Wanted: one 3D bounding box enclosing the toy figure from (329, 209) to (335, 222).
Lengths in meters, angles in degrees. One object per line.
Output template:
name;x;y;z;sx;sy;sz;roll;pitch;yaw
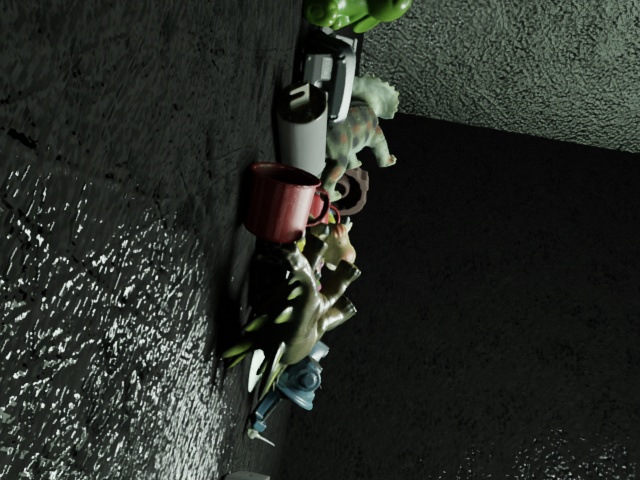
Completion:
toy figure;0.006;-0.036;1.370;0.089;0.082;0.180;61;1;-42

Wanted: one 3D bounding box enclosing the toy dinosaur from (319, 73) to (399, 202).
toy dinosaur;0.036;-0.201;1.046;0.405;0.131;0.192;-40;125;-43

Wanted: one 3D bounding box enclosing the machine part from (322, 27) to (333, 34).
machine part;0.007;-0.387;1.118;0.084;0.039;0.138;-54;157;-64

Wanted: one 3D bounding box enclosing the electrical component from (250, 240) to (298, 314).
electrical component;-0.075;0.042;0.885;0.115;0.058;0.134;-77;176;-63

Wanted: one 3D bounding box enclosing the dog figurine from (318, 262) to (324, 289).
dog figurine;-0.037;0.119;1.413;0.191;0.109;0.219;-54;152;-81

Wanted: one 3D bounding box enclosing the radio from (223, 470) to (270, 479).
radio;-0.146;0.504;0.996;0.229;0.073;0.131;91;10;-69

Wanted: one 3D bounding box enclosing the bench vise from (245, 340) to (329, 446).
bench vise;-0.077;0.310;1.143;0.240;0.128;0.224;-51;-160;-5

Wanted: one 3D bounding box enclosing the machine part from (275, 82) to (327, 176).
machine part;-0.028;-0.166;0.848;0.243;0.079;0.079;93;9;-66

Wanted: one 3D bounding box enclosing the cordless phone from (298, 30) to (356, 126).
cordless phone;-0.003;-0.299;0.968;0.184;0.089;0.146;-109;-157;-56

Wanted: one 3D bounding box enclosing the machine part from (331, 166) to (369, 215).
machine part;0.046;-0.144;1.433;0.056;0.179;0.179;-78;177;-46

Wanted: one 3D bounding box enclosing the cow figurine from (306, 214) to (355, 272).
cow figurine;-0.002;-0.003;1.051;0.085;0.195;0.127;-22;127;-31

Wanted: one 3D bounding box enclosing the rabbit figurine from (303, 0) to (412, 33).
rabbit figurine;0.067;-0.400;0.906;0.159;0.170;0.121;-51;152;-82

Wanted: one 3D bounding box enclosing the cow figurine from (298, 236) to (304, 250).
cow figurine;-0.064;0.036;1.013;0.098;0.068;0.167;-93;-170;-52

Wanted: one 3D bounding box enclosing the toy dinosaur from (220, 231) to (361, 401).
toy dinosaur;-0.047;0.129;0.775;0.198;0.105;0.470;-44;161;-20
